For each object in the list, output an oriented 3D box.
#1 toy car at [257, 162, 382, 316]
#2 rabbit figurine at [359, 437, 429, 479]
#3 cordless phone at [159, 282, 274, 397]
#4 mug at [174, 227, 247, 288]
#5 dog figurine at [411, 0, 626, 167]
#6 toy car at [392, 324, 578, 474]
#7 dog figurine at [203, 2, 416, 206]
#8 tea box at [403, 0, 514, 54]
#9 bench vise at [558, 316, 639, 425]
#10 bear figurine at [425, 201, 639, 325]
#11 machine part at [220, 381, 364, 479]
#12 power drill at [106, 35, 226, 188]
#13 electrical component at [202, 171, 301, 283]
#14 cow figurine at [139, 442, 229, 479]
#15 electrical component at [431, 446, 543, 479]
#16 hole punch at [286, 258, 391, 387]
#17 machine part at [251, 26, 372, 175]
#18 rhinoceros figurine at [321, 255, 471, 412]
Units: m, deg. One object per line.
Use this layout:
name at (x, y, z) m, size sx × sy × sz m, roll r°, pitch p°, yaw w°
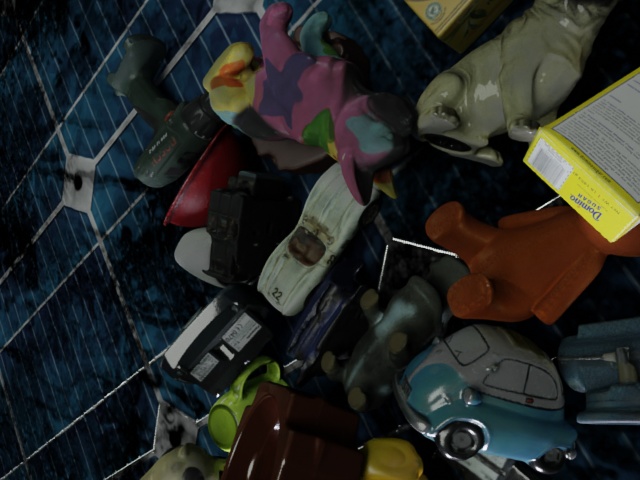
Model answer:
toy car at (-0.001, -0.002, 0.638) m, size 0.074 × 0.056 × 0.201 m, roll 39°, pitch 104°, yaw 29°
rabbit figurine at (0.094, 0.290, 0.543) m, size 0.162 × 0.173 × 0.122 m, roll 114°, pitch 165°, yaw -49°
cordless phone at (-0.139, 0.110, 0.725) m, size 0.088 × 0.184 × 0.146 m, roll 42°, pitch 90°, yaw -17°
mug at (-0.148, 0.009, 0.747) m, size 0.107 × 0.080 × 0.109 m, roll 3°, pitch 69°, yaw 39°
dog figurine at (0.178, -0.175, 0.505) m, size 0.173 × 0.121 × 0.190 m, roll 15°, pitch 86°, yaw 31°
toy car at (0.153, 0.129, 0.471) m, size 0.162 × 0.109 × 0.102 m, roll 15°, pitch 105°, yaw -6°
dog figurine at (-0.006, -0.121, 0.557) m, size 0.191 × 0.108 × 0.219 m, roll -34°, pitch 78°, yaw 31°
tea box at (0.160, -0.282, 0.519) m, size 0.169 × 0.068 × 0.098 m, roll -43°, pitch 67°, yaw 30°
bench vise at (0.292, 0.140, 0.393) m, size 0.224 × 0.128 × 0.240 m, roll -16°, pitch 64°, yaw 42°
bear figurine at (0.210, -0.006, 0.457) m, size 0.196 × 0.132 × 0.120 m, roll -38°, pitch 45°, yaw 37°
machine part at (-0.040, 0.255, 0.548) m, size 0.201 × 0.087 × 0.201 m, roll -30°, pitch 39°, yaw 69°
power drill at (-0.221, -0.206, 0.796) m, size 0.232 × 0.086 × 0.207 m, roll -46°, pitch 74°, yaw 31°
electrical component at (-0.084, -0.018, 0.673) m, size 0.058 × 0.115 × 0.134 m, roll 15°, pitch 102°, yaw 32°
cow figurine at (-0.137, 0.310, 0.686) m, size 0.086 × 0.194 × 0.127 m, roll 28°, pitch 73°, yaw 37°
electrical component at (0.178, 0.214, 0.532) m, size 0.119 × 0.047 × 0.074 m, roll 25°, pitch 106°, yaw 32°
hole punch at (0.018, 0.085, 0.608) m, size 0.092 × 0.115 × 0.142 m, roll 48°, pitch 116°, yaw 34°
machine part at (-0.016, -0.166, 0.657) m, size 0.180 × 0.056 × 0.179 m, roll 2°, pitch 93°, yaw 36°
rhinoceros figurine at (0.088, 0.098, 0.552) m, size 0.190 × 0.112 × 0.073 m, roll -53°, pitch 46°, yaw 9°
